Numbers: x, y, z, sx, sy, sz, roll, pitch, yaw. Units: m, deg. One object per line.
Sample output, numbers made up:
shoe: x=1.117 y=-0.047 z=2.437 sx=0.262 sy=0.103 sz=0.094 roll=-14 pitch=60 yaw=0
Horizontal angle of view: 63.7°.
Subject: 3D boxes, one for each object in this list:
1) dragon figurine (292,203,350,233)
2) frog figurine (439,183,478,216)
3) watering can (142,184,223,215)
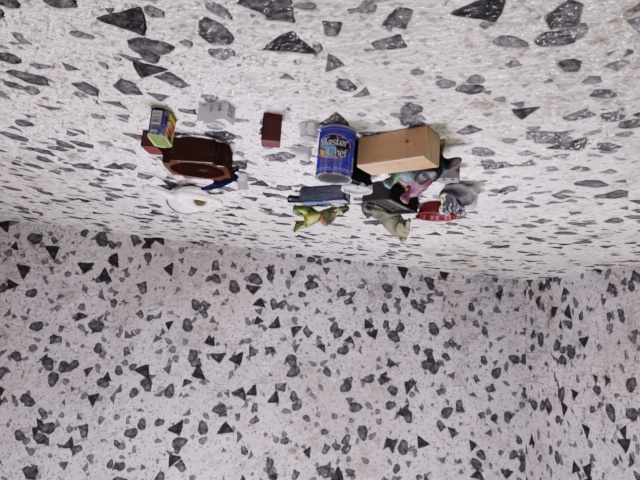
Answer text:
dragon figurine: x=0.007 y=-0.110 z=2.185 sx=0.242 sy=0.121 sz=0.414 roll=-6 pitch=-168 yaw=5
frog figurine: x=0.497 y=-0.153 z=1.798 sx=0.161 sy=0.123 sz=0.135 roll=-30 pitch=180 yaw=-34
watering can: x=-0.579 y=-0.176 z=2.133 sx=0.347 sy=0.105 sz=0.223 roll=10 pitch=169 yaw=-31
